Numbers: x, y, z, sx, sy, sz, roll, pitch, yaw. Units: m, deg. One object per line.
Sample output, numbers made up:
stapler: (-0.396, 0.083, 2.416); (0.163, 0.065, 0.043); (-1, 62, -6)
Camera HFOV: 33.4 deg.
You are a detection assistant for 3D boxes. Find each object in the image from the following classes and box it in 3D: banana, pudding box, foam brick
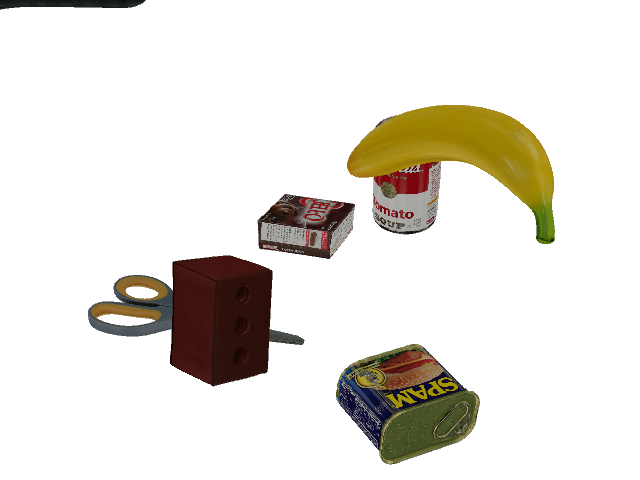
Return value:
banana: (0.086, -0.057, 0.699); (0.037, 0.069, 0.198); (26, -1, -38)
pudding box: (-0.016, -0.018, 1.252); (0.090, 0.039, 0.113); (7, 23, 13)
foam brick: (-0.070, 0.054, 0.752); (0.052, 0.078, 0.051); (-9, 17, -41)

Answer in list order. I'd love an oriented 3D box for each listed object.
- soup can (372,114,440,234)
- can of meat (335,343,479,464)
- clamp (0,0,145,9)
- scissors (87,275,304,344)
soup can: (0.086, -0.066, 1.075); (0.068, 0.102, 0.068); (0, 37, 0)
can of meat: (0.076, 0.143, 0.955); (0.101, 0.057, 0.084); (-13, 35, -27)
clamp: (-0.188, -0.149, 0.596); (0.171, 0.039, 0.120); (-7, 24, -17)
scissors: (-0.118, 0.066, 1.020); (0.201, 0.016, 0.096); (2, 33, -6)
